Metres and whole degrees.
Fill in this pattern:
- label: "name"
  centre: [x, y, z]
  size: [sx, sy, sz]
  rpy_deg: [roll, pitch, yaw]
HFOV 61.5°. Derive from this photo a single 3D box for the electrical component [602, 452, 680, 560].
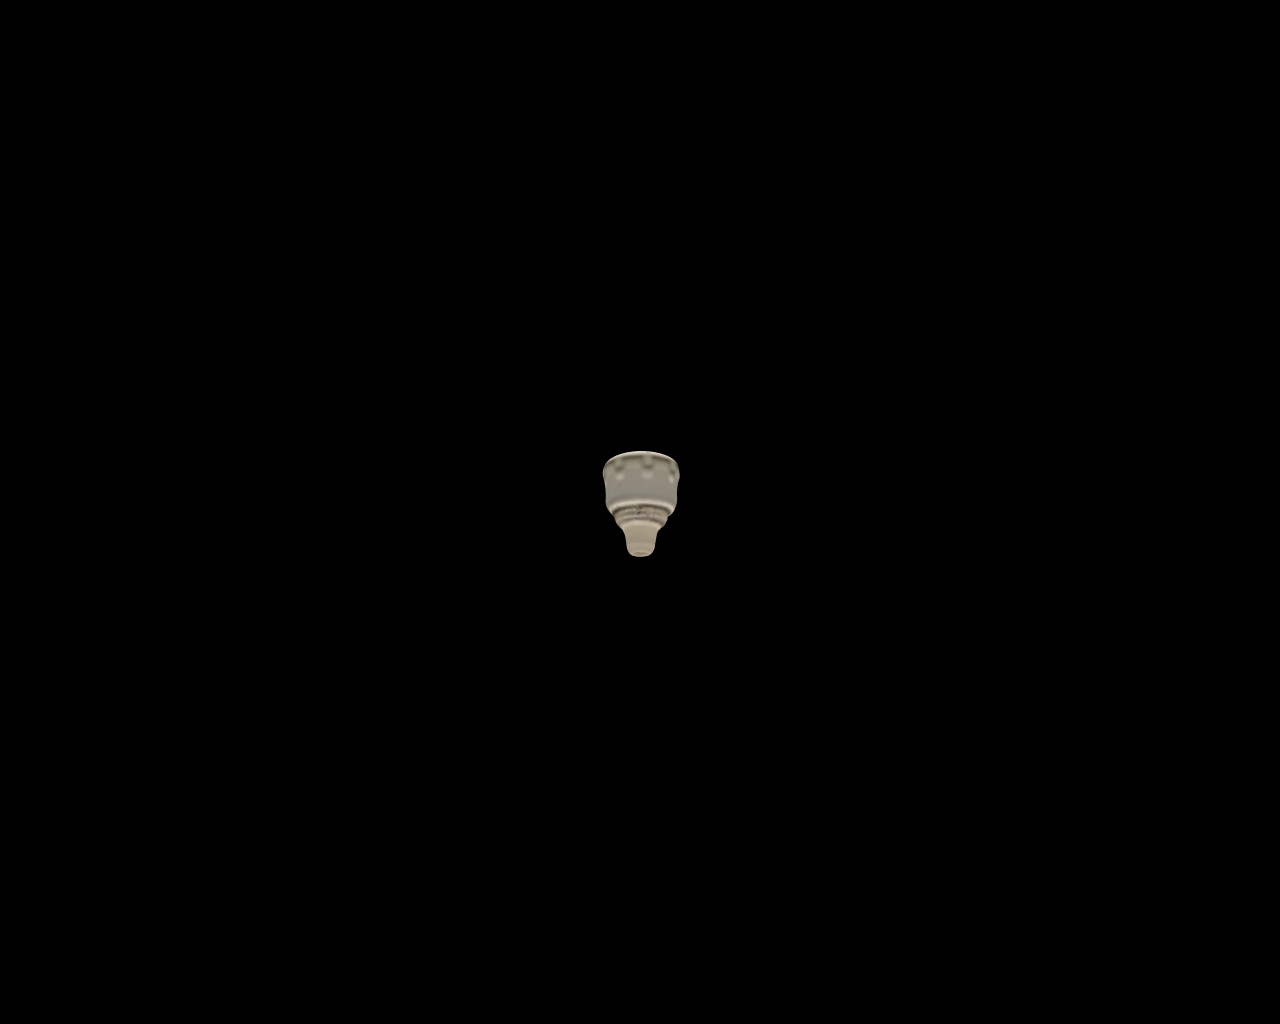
- label: "electrical component"
  centre: [0.001, -0.003, 0.650]
  size: [0.048, 0.062, 0.048]
  rpy_deg: [0, -19, 0]
